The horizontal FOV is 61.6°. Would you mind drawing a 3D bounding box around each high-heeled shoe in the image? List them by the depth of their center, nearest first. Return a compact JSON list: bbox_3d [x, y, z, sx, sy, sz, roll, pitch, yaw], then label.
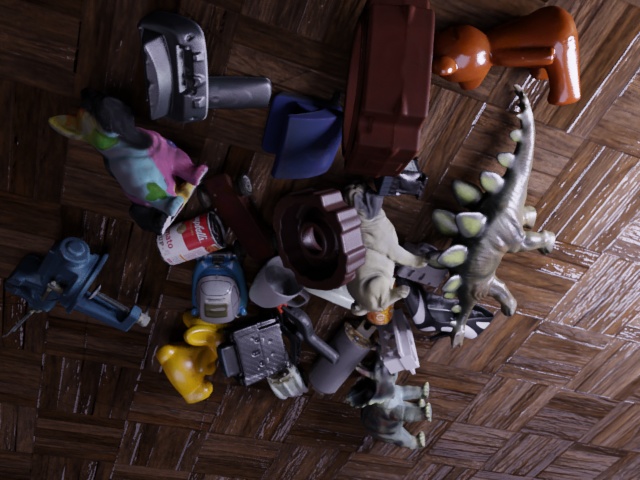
[{"bbox_3d":[0.254,0.126,1.073,0.145,0.086,0.248,-26,131,12],"label":"high-heeled shoe"}]

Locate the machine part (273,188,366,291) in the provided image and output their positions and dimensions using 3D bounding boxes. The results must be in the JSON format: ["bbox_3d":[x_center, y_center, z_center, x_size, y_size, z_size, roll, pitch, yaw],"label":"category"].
[{"bbox_3d":[-0.002,-0.003,0.881,0.056,0.179,0.179,-21,141,-41],"label":"machine part"}]

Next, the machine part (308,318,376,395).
[{"bbox_3d":[0.044,0.251,1.152,0.079,0.079,0.243,20,125,-20],"label":"machine part"}]

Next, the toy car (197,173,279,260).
[{"bbox_3d":[-0.132,-0.040,0.919,0.089,0.053,0.201,-13,133,18],"label":"toy car"}]

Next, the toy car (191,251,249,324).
[{"bbox_3d":[-0.185,0.101,0.995,0.109,0.103,0.161,2,130,-8],"label":"toy car"}]

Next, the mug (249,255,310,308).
[{"bbox_3d":[-0.078,0.089,1.006,0.109,0.081,0.107,31,144,-19],"label":"mug"}]

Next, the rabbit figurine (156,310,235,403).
[{"bbox_3d":[-0.234,0.218,1.096,0.173,0.122,0.162,-24,118,-4],"label":"rabbit figurine"}]

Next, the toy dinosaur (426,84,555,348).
[{"bbox_3d":[0.296,-0.018,0.925,0.198,0.105,0.470,9,109,-20],"label":"toy dinosaur"}]

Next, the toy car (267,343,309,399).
[{"bbox_3d":[-0.088,0.287,1.180,0.074,0.056,0.201,-20,127,10],"label":"toy car"}]

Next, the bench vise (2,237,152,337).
[{"bbox_3d":[-0.425,0.102,0.962,0.240,0.129,0.223,34,117,-20],"label":"bench vise"}]

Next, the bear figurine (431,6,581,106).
[{"bbox_3d":[0.250,-0.246,0.752,0.196,0.120,0.131,-15,132,9],"label":"bear figurine"}]

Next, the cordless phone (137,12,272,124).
[{"bbox_3d":[-0.155,-0.238,0.757,0.184,0.089,0.146,-5,131,-15],"label":"cordless phone"}]

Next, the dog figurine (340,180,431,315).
[{"bbox_3d":[0.067,0.014,0.910,0.190,0.172,0.121,44,157,-21],"label":"dog figurine"}]

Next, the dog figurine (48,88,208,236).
[{"bbox_3d":[-0.289,-0.122,0.806,0.219,0.108,0.191,39,148,-11],"label":"dog figurine"}]

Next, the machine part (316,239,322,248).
[{"bbox_3d":[0.025,0.015,0.989,0.139,0.039,0.084,-5,137,-4],"label":"machine part"}]

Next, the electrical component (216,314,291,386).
[{"bbox_3d":[-0.134,0.218,1.054,0.134,0.058,0.114,-17,94,-30],"label":"electrical component"}]

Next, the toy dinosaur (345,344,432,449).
[{"bbox_3d":[0.159,0.409,1.270,0.192,0.131,0.404,4,133,7],"label":"toy dinosaur"}]

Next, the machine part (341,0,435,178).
[{"bbox_3d":[0.081,-0.193,0.704,0.087,0.201,0.201,7,83,-2],"label":"machine part"}]

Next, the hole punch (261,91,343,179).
[{"bbox_3d":[-0.022,-0.153,0.818,0.116,0.092,0.142,6,126,-17],"label":"hole punch"}]

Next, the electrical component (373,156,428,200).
[{"bbox_3d":[0.109,-0.108,0.874,0.119,0.075,0.047,3,127,-13],"label":"electrical component"}]
